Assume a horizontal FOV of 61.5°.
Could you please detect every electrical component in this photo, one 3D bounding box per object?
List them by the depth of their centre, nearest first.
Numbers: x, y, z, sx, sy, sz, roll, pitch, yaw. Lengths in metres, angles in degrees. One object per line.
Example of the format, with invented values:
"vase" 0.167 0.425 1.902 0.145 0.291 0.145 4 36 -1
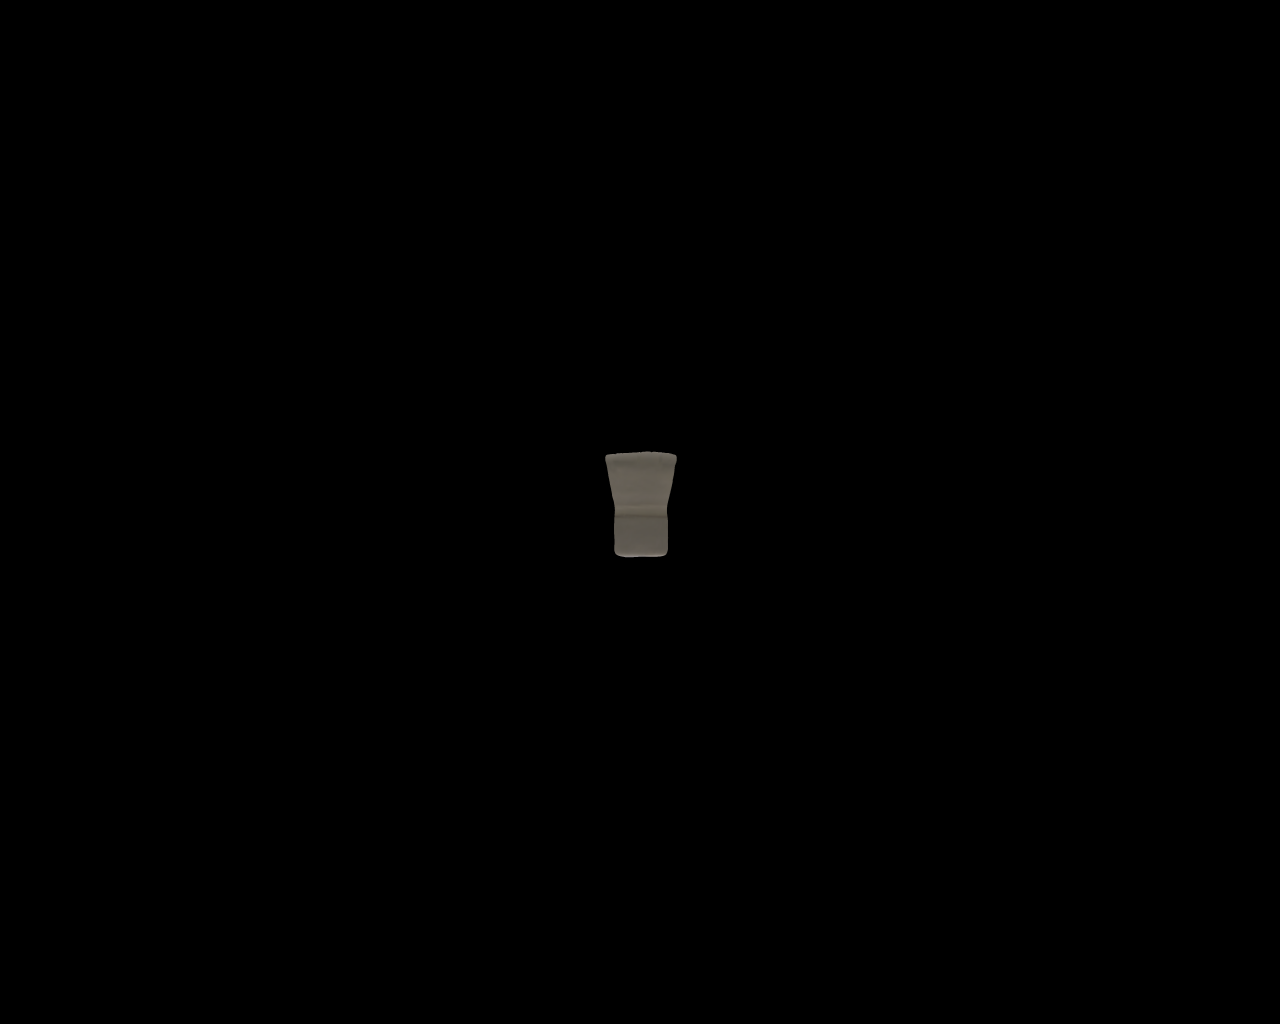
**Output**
"electrical component" 0.001 -0.003 0.650 0.044 0.065 0.044 0 0 0
